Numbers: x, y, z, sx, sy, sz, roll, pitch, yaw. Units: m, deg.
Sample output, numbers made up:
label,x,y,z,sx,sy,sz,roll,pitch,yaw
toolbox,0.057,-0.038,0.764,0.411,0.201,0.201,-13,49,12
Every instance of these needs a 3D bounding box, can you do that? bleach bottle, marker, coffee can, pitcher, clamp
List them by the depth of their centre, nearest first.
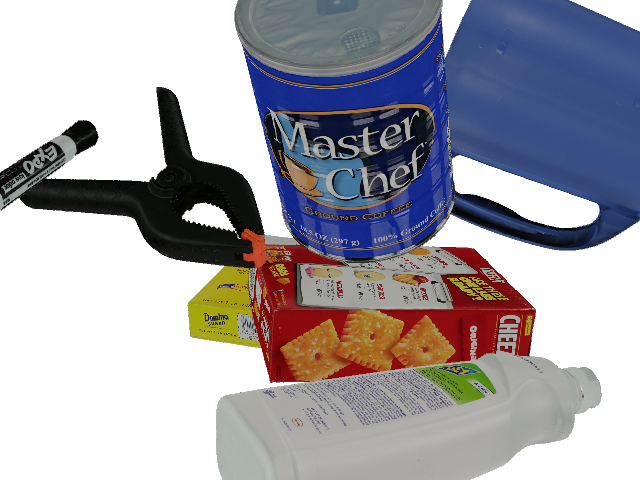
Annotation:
label,x,y,z,sx,sy,sz,roll,pitch,yaw
coffee can,0.018,-0.072,0.571,0.103,0.102,0.140,0,-42,11
marker,-0.174,-0.045,0.654,0.020,0.020,0.121,0,28,26
bleach bottle,0.068,0.116,0.658,0.250,0.068,0.103,-7,23,-22
pitcher,0.196,-0.076,0.740,0.243,0.149,0.144,24,48,10
clamp,-0.116,-0.046,0.859,0.210,0.036,0.164,26,56,25

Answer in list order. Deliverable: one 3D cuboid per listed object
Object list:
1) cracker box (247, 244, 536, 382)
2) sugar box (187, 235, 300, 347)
label,x,y,z,sx,sy,sz,roll,pitch,yaw
cracker box,0.052,0.060,0.913,0.213,0.072,0.164,1,18,-11
sugar box,-0.058,0.048,1.104,0.093,0.048,0.176,6,27,17
